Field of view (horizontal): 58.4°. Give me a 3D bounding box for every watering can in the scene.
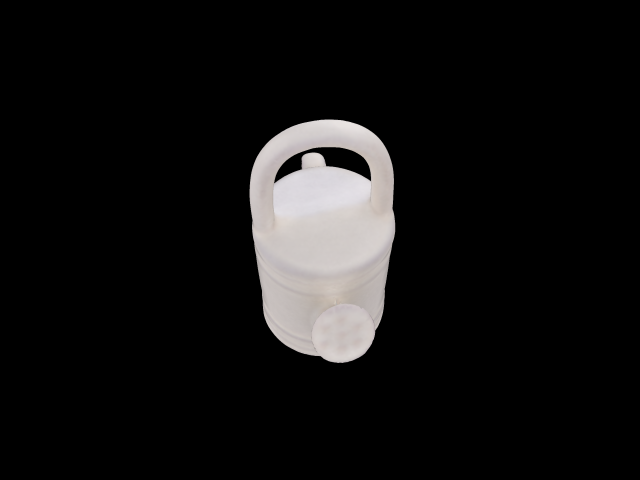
[{"bbox_3d":[0.006,0.001,0.400,0.101,0.194,0.172,-24,56,-17],"label":"watering can"}]
